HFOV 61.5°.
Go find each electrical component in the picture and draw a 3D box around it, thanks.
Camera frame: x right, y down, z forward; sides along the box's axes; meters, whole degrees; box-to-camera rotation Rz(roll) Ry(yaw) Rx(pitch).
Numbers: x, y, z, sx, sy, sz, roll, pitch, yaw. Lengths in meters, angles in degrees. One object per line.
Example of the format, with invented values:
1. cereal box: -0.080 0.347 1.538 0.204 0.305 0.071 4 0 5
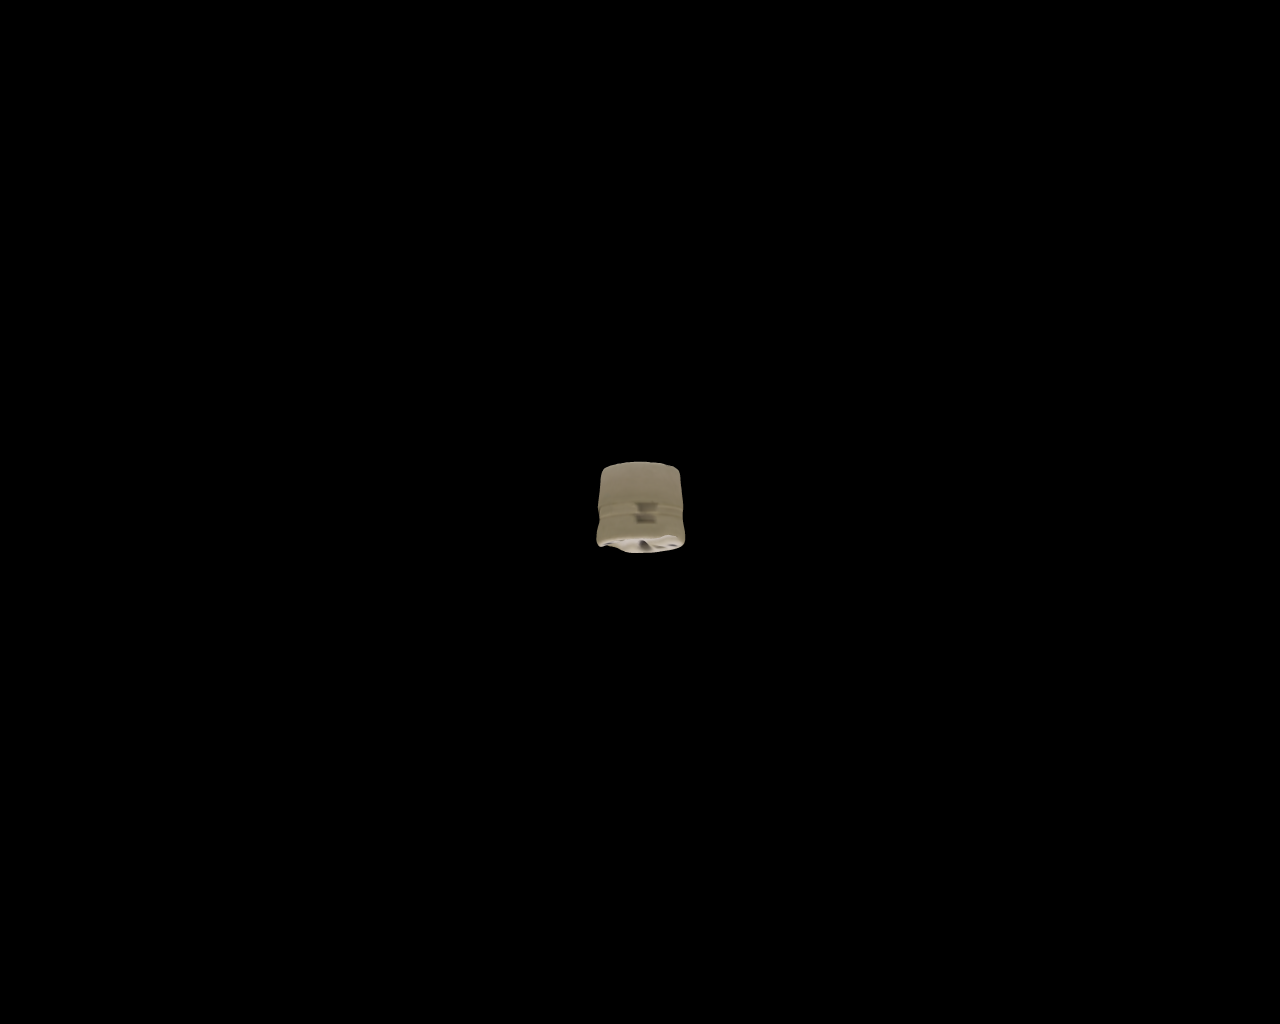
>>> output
1. electrical component: 0.001 -0.003 0.650 0.055 0.047 0.055 0 -11 0
